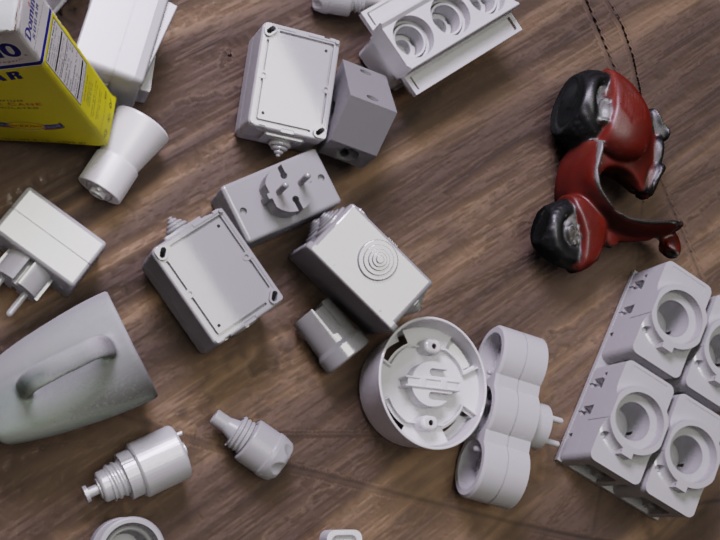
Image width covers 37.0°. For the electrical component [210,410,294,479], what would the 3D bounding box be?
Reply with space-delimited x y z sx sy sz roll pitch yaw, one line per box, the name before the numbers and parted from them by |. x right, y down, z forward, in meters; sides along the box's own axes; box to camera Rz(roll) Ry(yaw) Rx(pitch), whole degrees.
electrical component | -0.080 0.123 0.776 0.061 0.035 0.035 36 68 -7

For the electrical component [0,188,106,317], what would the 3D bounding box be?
electrical component | -0.227 -0.004 0.743 0.066 0.047 0.076 38 69 -10

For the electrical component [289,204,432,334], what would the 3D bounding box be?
electrical component | 0.000 0.000 0.801 0.100 0.100 0.048 45 78 -6

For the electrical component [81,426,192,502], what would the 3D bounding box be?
electrical component | -0.153 0.138 0.742 0.078 0.040 0.040 -23 86 -23

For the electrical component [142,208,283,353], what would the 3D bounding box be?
electrical component | -0.112 0.004 0.777 0.062 0.061 0.096 -35 91 -24

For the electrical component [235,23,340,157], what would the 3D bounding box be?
electrical component | -0.059 -0.133 0.833 0.062 0.061 0.096 10 82 -18

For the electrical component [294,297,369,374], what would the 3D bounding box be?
electrical component | -0.023 0.049 0.813 0.040 0.040 0.046 -37 86 -24

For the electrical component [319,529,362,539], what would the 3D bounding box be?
electrical component | -0.020 0.224 0.763 0.058 0.057 0.078 4 76 -20

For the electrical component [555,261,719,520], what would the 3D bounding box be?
electrical component | 0.253 0.098 0.894 0.105 0.060 0.186 32 69 -11

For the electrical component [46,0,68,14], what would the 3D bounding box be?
electrical component | -0.255 -0.243 0.783 0.113 0.057 0.078 36 68 -10

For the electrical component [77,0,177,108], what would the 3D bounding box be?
electrical component | -0.175 -0.175 0.795 0.061 0.062 0.096 18 72 -16

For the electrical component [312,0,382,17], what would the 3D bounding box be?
electrical component | -0.008 -0.224 0.880 0.061 0.035 0.035 8 75 -5

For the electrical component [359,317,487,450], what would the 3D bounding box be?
electrical component | 0.049 0.088 0.817 0.099 0.064 0.099 5 76 -20

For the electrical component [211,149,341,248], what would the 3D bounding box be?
electrical component | -0.058 -0.057 0.804 0.083 0.076 0.047 -26 88 -24

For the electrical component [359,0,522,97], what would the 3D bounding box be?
electrical component | 0.063 -0.199 0.890 0.121 0.063 0.078 -35 91 -24

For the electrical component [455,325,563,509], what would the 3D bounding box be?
electrical component | 0.127 0.119 0.846 0.074 0.052 0.138 18 72 -16

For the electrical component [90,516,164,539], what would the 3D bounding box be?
electrical component | -0.157 0.188 0.720 0.045 0.055 0.045 5 76 -20

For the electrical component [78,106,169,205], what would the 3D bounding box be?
electrical component | -0.175 -0.081 0.785 0.044 0.044 0.065 32 74 -11
